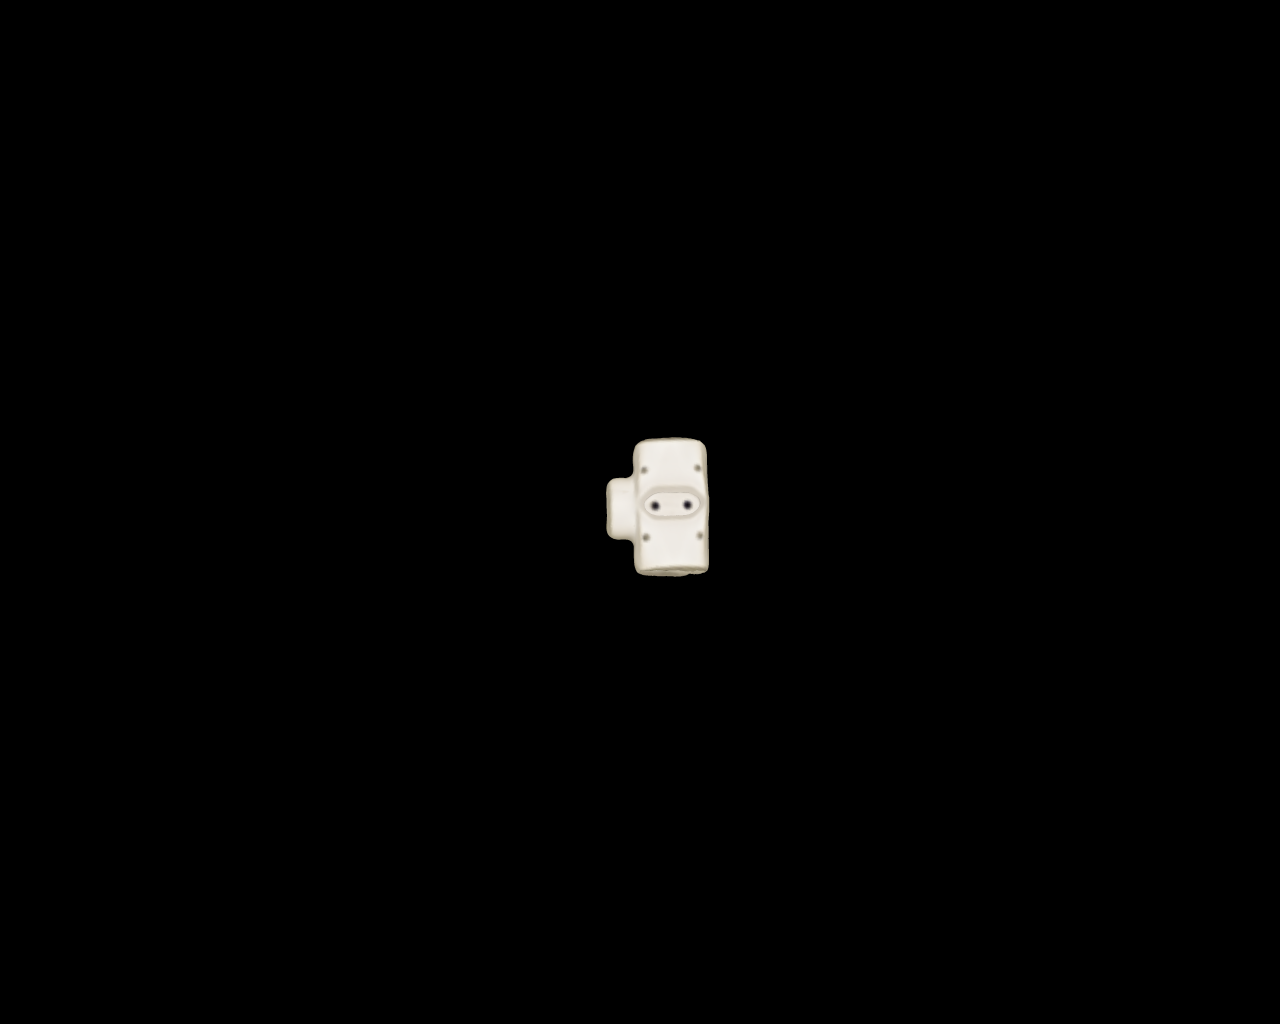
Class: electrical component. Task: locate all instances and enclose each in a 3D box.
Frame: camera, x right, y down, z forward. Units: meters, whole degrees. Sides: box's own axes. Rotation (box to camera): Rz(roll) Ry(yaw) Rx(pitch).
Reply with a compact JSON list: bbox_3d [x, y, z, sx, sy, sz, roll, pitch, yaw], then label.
[{"bbox_3d":[0.001,-0.003,0.650,0.079,0.077,0.043,0,-7,0],"label":"electrical component"}]
